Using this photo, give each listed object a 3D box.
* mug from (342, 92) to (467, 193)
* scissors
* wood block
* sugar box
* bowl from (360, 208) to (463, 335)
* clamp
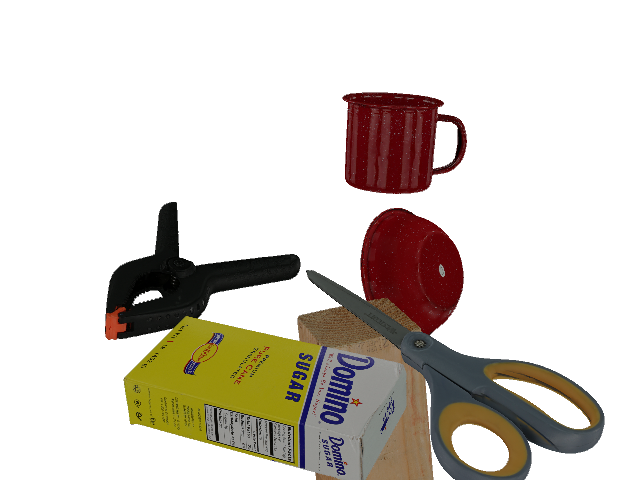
[{"bbox_3d":[0.077,-0.090,0.987,0.117,0.081,0.093,2,15,-2],"label":"mug"},{"bbox_3d":[0.050,0.073,0.574,0.202,0.016,0.096,20,42,28],"label":"scissors"},{"bbox_3d":[0.042,0.168,0.962,0.090,0.206,0.091,-11,18,-15],"label":"wood block"},{"bbox_3d":[-0.037,0.106,0.739,0.176,0.048,0.093,8,29,21],"label":"sugar box"},{"bbox_3d":[0.117,0.038,1.231,0.055,0.162,0.161,-11,-7,40],"label":"bowl"},{"bbox_3d":[-0.142,0.030,1.023,0.165,0.036,0.209,27,36,27],"label":"clamp"}]
